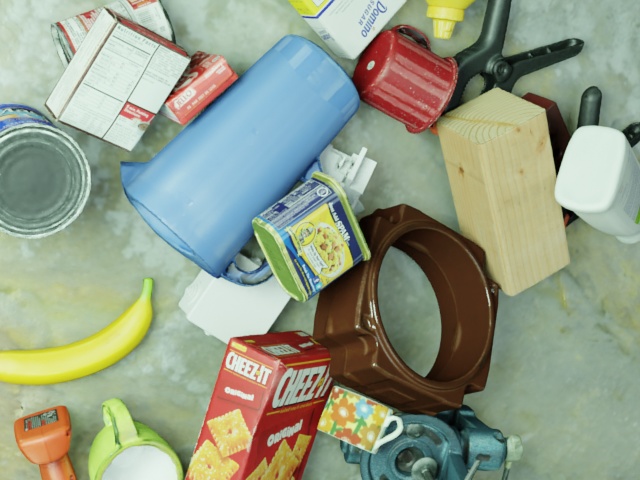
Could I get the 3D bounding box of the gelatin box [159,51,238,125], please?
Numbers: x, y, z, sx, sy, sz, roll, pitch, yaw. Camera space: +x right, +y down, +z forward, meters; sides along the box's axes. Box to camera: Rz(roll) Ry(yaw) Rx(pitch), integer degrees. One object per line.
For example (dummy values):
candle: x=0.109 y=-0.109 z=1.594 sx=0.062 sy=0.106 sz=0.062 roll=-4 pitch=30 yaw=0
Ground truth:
gelatin box: x=-0.128 y=-0.152 z=1.053 sx=0.073 sy=0.089 sz=0.030 roll=-42 pitch=115 yaw=-8

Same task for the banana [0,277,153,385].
banana: x=-0.251 y=0.109 z=1.103 sx=0.197 sy=0.037 sz=0.069 roll=-26 pitch=96 yaw=-17

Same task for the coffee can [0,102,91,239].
coffee can: x=-0.275 y=-0.067 z=0.982 sx=0.102 sy=0.140 sz=0.103 roll=-7 pitch=107 yaw=-22

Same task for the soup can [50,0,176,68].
soup can: x=-0.197 y=-0.192 z=1.023 sx=0.102 sy=0.069 sz=0.068 roll=-25 pitch=113 yaw=-17

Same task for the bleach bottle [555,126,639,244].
bleach bottle: x=0.349 y=-0.045 z=1.258 sx=0.250 sy=0.068 sz=0.102 roll=32 pitch=73 yaw=-57

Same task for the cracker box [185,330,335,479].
cracker box: x=-0.062 y=0.211 z=1.146 sx=0.164 sy=0.072 sz=0.214 roll=4 pitch=107 yaw=-65

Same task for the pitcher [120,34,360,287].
pitcher: x=-0.067 y=-0.081 z=1.078 sx=0.242 sy=0.145 sz=0.149 roll=-47 pitch=139 yaw=-9

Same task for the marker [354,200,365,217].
marker: x=-0.002 y=-0.004 z=1.189 sx=0.121 sy=0.020 sz=0.020 roll=-38 pitch=116 yaw=-10

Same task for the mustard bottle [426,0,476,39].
mustard bottle: x=0.145 y=-0.314 z=1.148 sx=0.096 sy=0.058 sz=0.192 roll=3 pitch=103 yaw=-22

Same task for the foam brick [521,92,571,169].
foam brick: x=0.253 y=-0.124 z=1.245 sx=0.053 sy=0.051 sz=0.078 roll=-40 pitch=125 yaw=-9

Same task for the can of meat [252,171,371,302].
can of meat: x=-0.009 y=-0.001 z=1.040 sx=0.083 sy=0.058 sz=0.102 roll=-36 pitch=123 yaw=-19

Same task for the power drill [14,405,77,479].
power drill: x=-0.255 y=0.272 z=1.071 sx=0.057 sy=0.185 sz=0.187 roll=-15 pitch=101 yaw=-17

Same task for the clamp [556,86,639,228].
clamp: x=0.321 y=-0.099 z=1.294 sx=0.120 sy=0.039 sz=0.171 roll=36 pitch=86 yaw=-32

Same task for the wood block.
wood block: x=0.209 y=-0.053 z=1.210 sx=0.090 sy=0.091 sz=0.206 roll=-28 pitch=124 yaw=-15

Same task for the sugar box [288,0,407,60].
sugar box: x=0.002 y=-0.280 z=1.101 sx=0.093 sy=0.048 sz=0.176 roll=-49 pitch=120 yaw=-9

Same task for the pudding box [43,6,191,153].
pudding box: x=-0.187 y=-0.147 z=0.988 sx=0.089 sy=0.039 sz=0.113 roll=23 pitch=106 yaw=-42

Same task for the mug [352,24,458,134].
mug: x=0.090 y=-0.183 z=1.150 sx=0.081 sy=0.093 sz=0.117 roll=25 pitch=62 yaw=-23

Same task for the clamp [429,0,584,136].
clamp: x=0.206 y=-0.197 z=1.218 sx=0.164 sy=0.036 sz=0.210 roll=32 pitch=94 yaw=-34
